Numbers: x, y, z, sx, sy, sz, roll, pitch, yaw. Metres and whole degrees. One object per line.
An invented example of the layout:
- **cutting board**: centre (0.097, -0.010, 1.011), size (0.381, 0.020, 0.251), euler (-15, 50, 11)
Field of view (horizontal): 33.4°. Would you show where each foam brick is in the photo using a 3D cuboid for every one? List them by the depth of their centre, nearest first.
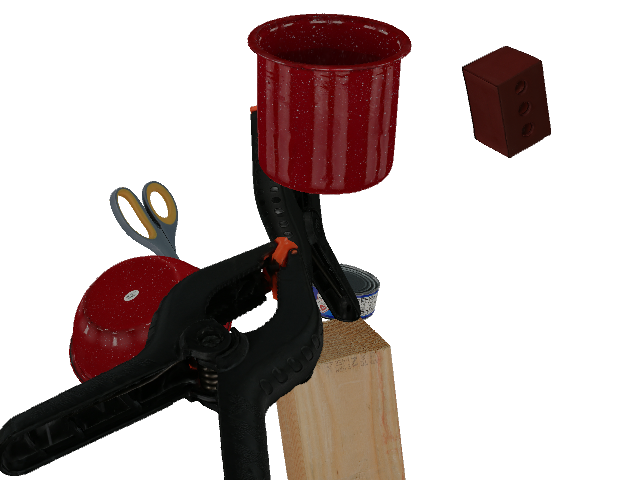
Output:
- **foam brick**: centre (0.168, -0.125, 0.958), size (0.053, 0.078, 0.051), euler (-30, 37, -16)

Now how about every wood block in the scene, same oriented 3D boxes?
- **wood block**: centre (0.018, 0.183, 0.951), size (0.090, 0.206, 0.091), euler (-12, 18, -15)

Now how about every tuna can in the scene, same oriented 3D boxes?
- **tuna can**: centre (0.018, 0.054, 1.122), size (0.086, 0.034, 0.086), euler (9, 19, -3)

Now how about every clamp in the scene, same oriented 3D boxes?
- **clamp**: centre (-0.041, 0.062, 0.461), size (0.120, 0.039, 0.171), euler (27, 48, 20)
- **clamp**: centre (-0.015, -0.005, 0.846), size (0.036, 0.210, 0.164), euler (-11, 3, 18)

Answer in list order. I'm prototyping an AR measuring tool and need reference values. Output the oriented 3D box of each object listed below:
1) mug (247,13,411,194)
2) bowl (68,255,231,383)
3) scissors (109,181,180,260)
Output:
- **mug**: centre (0.009, -0.085, 0.633), size (0.093, 0.081, 0.117), euler (13, 32, 18)
- **bowl**: centre (-0.165, 0.066, 0.982), size (0.162, 0.162, 0.055), euler (0, -43, 19)
- **scissors**: centre (-0.162, 0.014, 1.215), size (0.016, 0.201, 0.096), euler (-27, 18, 38)
